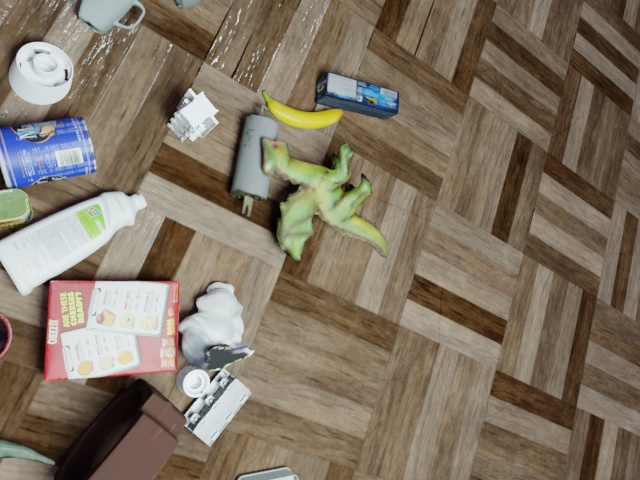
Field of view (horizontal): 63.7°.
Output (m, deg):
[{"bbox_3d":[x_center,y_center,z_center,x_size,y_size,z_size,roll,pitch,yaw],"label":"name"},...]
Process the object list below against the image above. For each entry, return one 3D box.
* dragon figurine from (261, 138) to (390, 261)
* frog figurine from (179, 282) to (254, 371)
[{"bbox_3d":[0.003,-0.056,1.109,0.245,0.404,0.123,-39,25,-20],"label":"dragon figurine"},{"bbox_3d":[-0.207,0.161,0.988,0.137,0.163,0.120,6,-45,-40],"label":"frog figurine"}]
